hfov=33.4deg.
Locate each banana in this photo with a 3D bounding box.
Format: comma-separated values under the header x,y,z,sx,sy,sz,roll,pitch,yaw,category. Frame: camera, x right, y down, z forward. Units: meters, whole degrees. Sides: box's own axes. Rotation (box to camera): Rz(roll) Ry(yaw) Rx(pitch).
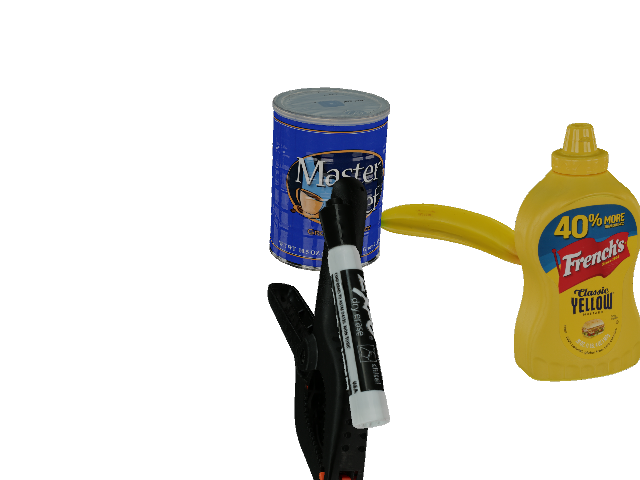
x,y,z,sx,sy,sz,roll,pitch,yaw,category
0.144,-0.008,1.154,0.198,0.037,0.069,11,39,27,banana

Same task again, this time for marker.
x,y,z,sx,sy,sz,roll,pitch,yaw,category
0.016,0.035,0.548,0.020,0.121,0.020,-8,-19,-3,marker

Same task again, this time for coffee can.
x,y,z,sx,sy,sz,roll,pitch,yaw,category
0.007,-0.056,0.954,0.103,0.140,0.103,2,22,-1,coffee can

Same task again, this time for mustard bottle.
x,y,z,sx,sy,sz,roll,pitch,yaw,category
0.194,0.007,0.804,0.096,0.192,0.058,-6,17,-10,mustard bottle

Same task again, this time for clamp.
x,y,z,sx,sy,sz,roll,pitch,yaw,category
0.006,0.072,0.735,0.036,0.210,0.165,5,-40,-19,clamp
